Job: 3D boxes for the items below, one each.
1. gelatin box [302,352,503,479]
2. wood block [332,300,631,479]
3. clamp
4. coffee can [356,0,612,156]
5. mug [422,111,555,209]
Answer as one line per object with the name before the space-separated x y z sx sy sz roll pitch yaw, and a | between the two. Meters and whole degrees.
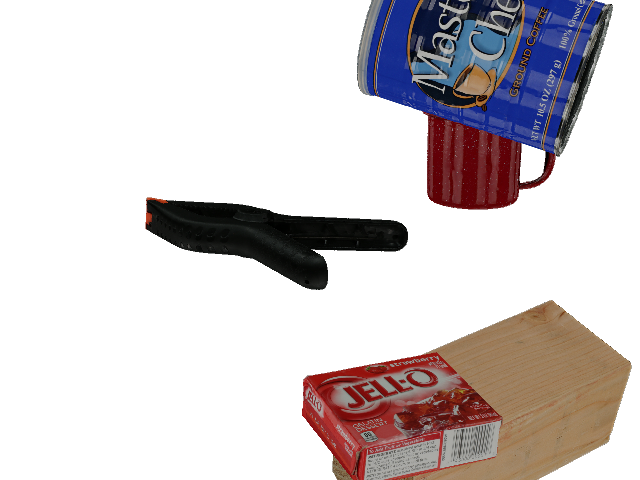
gelatin box | 0.044 0.097 0.591 0.089 0.030 0.073 -7 26 -23
wood block | 0.120 0.133 0.800 0.205 0.090 0.091 -19 41 -29
clamp | -0.052 -0.003 0.831 0.210 0.036 0.164 9 13 18
coffee can | 0.108 -0.126 0.706 0.140 0.103 0.102 20 5 14
mug | 0.147 -0.074 0.939 0.117 0.081 0.093 3 16 13
